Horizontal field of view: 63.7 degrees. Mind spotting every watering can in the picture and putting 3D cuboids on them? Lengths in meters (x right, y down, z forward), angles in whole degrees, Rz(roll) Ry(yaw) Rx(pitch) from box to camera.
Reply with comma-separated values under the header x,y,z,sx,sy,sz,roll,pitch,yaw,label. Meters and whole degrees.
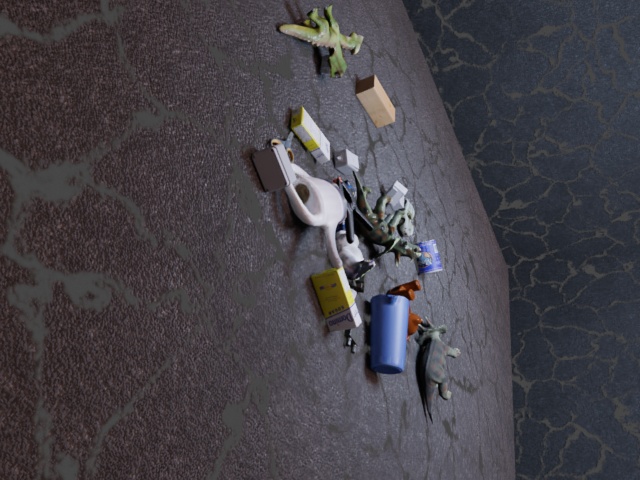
x,y,z,sx,sy,sz,roll,pitch,yaw,label
0.004,-0.074,1.477,0.225,0.103,0.351,-5,62,-59,watering can

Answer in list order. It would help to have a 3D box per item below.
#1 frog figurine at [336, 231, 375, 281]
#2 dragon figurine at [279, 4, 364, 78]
x,y,z,sx,sy,sz,roll,pitch,yaw,label
0.086,0.045,1.634,0.161,0.121,0.138,46,28,25,frog figurine
0.025,-0.691,1.832,0.417,0.121,0.241,-41,106,-42,dragon figurine
